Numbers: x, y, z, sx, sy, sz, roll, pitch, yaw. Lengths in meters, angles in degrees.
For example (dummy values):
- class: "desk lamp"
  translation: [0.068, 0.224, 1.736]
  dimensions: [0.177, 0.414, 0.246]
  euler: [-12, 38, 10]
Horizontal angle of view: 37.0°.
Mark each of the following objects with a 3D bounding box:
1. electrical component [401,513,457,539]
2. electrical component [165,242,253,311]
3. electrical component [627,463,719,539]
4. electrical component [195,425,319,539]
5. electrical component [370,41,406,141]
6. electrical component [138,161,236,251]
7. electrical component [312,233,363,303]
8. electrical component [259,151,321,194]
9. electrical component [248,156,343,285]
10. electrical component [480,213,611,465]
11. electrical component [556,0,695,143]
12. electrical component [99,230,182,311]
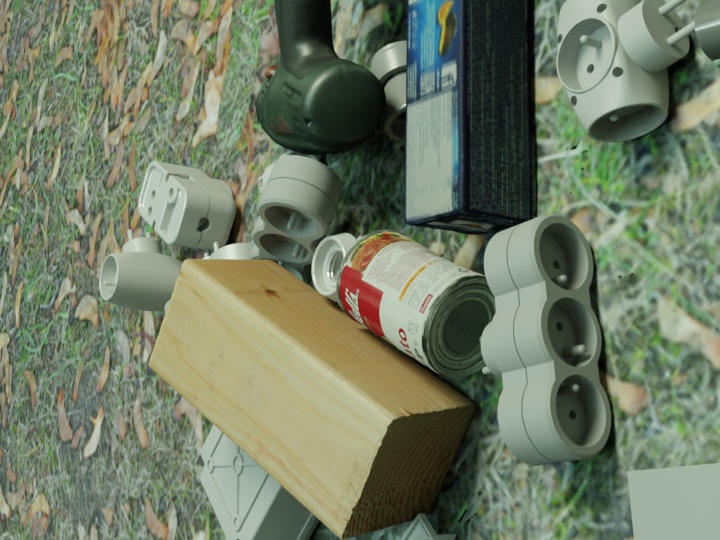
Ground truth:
- class: "electrical component"
  translation: [0.037, 0.195, 0.664]
  dimensions: [0.042, 0.064, 0.081]
  euler: [-61, 41, 26]
- class: "electrical component"
  translation: [-0.124, 0.012, 0.928]
  dimensions: [0.138, 0.052, 0.073]
  euler: [-41, 50, 44]
- class: "electrical component"
  translation: [0.208, 0.129, 0.441]
  dimensions: [0.186, 0.060, 0.105]
  euler: [-20, 68, 51]
- class: "electrical component"
  translation: [-0.070, 0.149, 0.826]
  dimensions: [0.108, 0.056, 0.108]
  euler: [54, 126, 44]
- class: "electrical component"
  translation: [0.033, -0.124, 0.742]
  dimensions: [0.045, 0.045, 0.055]
  euler: [-42, 52, 42]
- class: "electrical component"
  translation: [-0.154, -0.058, 0.976]
  dimensions: [0.095, 0.059, 0.053]
  euler: [39, 115, 50]
- class: "electrical component"
  translation: [0.000, 0.000, 0.756]
  dimensions: [0.066, 0.055, 0.048]
  euler: [-42, 52, 42]
- class: "electrical component"
  translation: [-0.056, -0.073, 0.862]
  dimensions: [0.046, 0.040, 0.040]
  euler: [-14, 72, 58]
- class: "electrical component"
  translation: [-0.044, -0.047, 0.799]
  dimensions: [0.138, 0.052, 0.073]
  euler: [112, 178, -64]
- class: "electrical component"
  translation: [0.095, 0.043, 0.620]
  dimensions: [0.074, 0.052, 0.138]
  euler: [-22, 66, 51]
- class: "electrical component"
  translation: [0.149, -0.121, 0.581]
  dimensions: [0.079, 0.044, 0.077]
  euler: [-32, 59, 47]
- class: "electrical component"
  translation: [-0.205, -0.004, 1.023]
  dimensions: [0.043, 0.077, 0.079]
  euler: [-44, 50, 41]
